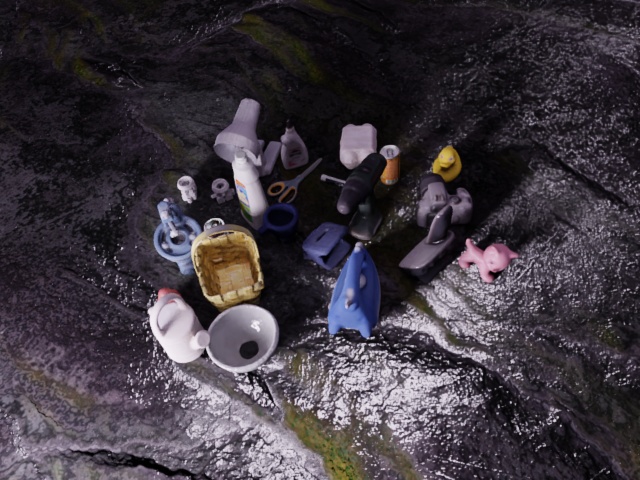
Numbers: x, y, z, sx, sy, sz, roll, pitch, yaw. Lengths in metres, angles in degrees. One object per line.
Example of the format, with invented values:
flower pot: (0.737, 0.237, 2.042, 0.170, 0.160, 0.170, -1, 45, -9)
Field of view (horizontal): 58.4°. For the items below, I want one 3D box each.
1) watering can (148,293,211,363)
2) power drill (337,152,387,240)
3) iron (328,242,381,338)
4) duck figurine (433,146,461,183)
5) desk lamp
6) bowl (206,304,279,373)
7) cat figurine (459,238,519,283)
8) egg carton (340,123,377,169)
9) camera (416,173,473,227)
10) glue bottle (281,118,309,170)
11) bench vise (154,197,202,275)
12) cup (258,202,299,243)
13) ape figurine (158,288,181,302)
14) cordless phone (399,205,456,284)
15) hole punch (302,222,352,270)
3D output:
watering can: (-0.318, 0.191, 1.285, 0.172, 0.194, 0.101, 6, 55, 11)
power drill: (0.107, -0.099, 1.439, 0.075, 0.209, 0.230, 16, 57, 18)
iron: (0.084, 0.092, 1.343, 0.118, 0.142, 0.258, 4, 54, 10)
duck figurine: (0.352, -0.222, 1.577, 0.077, 0.086, 0.105, 17, 58, 19)
desk lamp: (-0.200, -0.272, 1.600, 0.117, 0.214, 0.203, 9, 55, 13)
bowl: (-0.171, 0.236, 1.310, 0.167, 0.075, 0.167, -3, 54, 5)
cat figurine: (0.400, 0.037, 1.361, 0.127, 0.118, 0.067, 31, 63, 26)
egg carton: (0.111, -0.273, 1.653, 0.107, 0.069, 0.150, -2, 54, 6)
camera: (0.317, -0.115, 1.494, 0.143, 0.101, 0.136, -4, 53, 4)
glue bottle: (-0.078, -0.274, 1.612, 0.078, 0.173, 0.037, -22, 54, -9)
bench vise: (-0.381, -0.038, 1.445, 0.122, 0.220, 0.206, -35, 57, -18)
cup: (-0.105, -0.029, 1.484, 0.118, 0.095, 0.091, -36, 58, -19)
ape figurine: (-0.364, 0.149, 1.385, 0.076, 0.092, 0.078, 5, 55, 11)
cordless phone: (0.259, 0.002, 1.361, 0.094, 0.185, 0.148, 34, 64, 27)
hole punch: (0.013, 0.005, 1.447, 0.100, 0.091, 0.109, 30, 62, 25)
